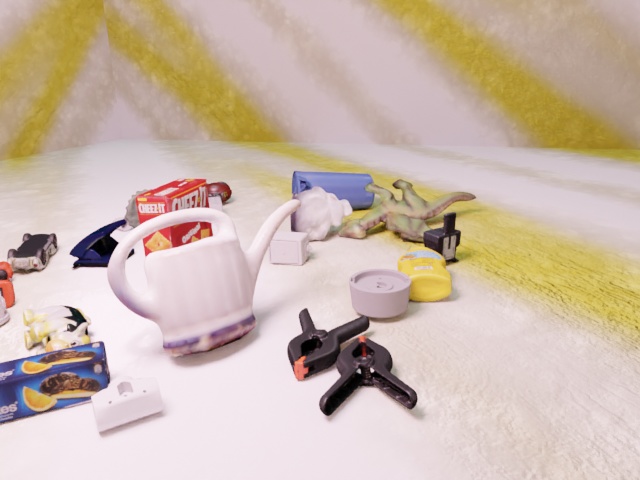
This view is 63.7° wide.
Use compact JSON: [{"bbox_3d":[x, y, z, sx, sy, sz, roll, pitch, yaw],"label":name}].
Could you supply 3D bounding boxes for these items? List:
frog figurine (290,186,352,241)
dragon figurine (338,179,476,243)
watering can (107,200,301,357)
[{"bbox_3d":[0.004,-0.066,1.311,0.159,0.140,0.121,0,-20,0],"label":"frog figurine"},{"bbox_3d":[0.248,-0.057,1.356,0.410,0.119,0.248,-5,35,-3],"label":"dragon figurine"},{"bbox_3d":[-0.154,0.052,0.830,0.350,0.224,0.103,-14,2,-34],"label":"watering can"}]
